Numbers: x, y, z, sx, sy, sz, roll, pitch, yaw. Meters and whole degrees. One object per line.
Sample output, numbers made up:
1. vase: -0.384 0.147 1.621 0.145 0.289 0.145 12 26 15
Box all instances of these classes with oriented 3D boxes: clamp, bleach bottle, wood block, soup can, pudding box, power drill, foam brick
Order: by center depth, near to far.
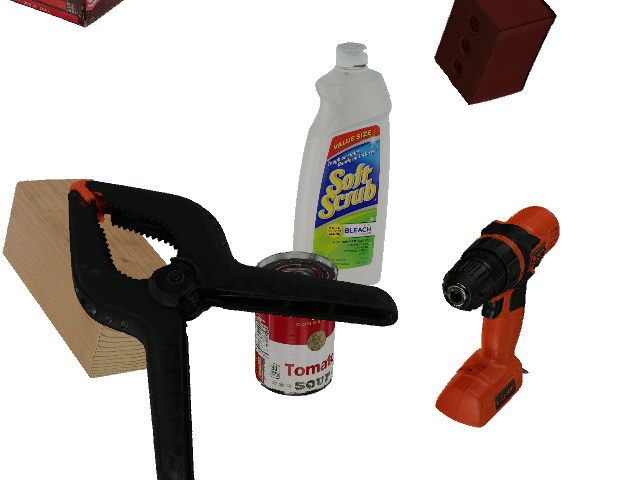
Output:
1. clamp: -0.070 0.028 0.621 0.164 0.210 0.036 -33 -30 -17
2. foam brick: 0.124 -0.146 0.769 0.051 0.053 0.078 -20 -30 -23
3. pudding box: -0.188 -0.210 0.809 0.090 0.039 0.113 21 37 9
4. soup can: -0.021 0.069 0.889 0.068 0.102 0.068 2 25 -1
5. power drill: 0.155 0.075 0.976 0.057 0.188 0.184 24 32 27
6. wood block: -0.223 0.030 1.045 0.090 0.091 0.206 -5 36 -40
7. bleach bottle: 0.019 -0.075 1.086 0.102 0.251 0.068 -3 26 -9
